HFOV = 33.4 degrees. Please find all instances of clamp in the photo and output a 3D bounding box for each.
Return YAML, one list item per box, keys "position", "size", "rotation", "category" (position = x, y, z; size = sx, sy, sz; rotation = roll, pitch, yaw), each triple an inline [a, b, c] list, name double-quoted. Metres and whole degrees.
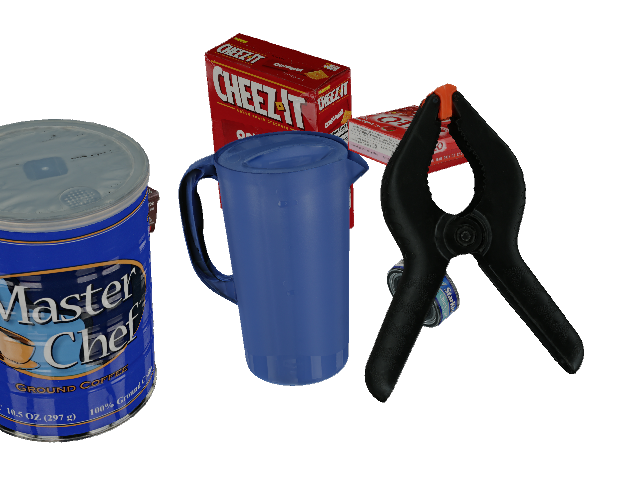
- position: [0.066, 0.005, 0.578]
  size: [0.120, 0.171, 0.039]
  rotation: [-16, -1, -12]
  category: "clamp"

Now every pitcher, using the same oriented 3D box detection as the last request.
- position: [-0.041, 0.019, 1.074]
  size: [0.144, 0.243, 0.149]
  rotation: [-21, 28, -36]
  category: "pitcher"

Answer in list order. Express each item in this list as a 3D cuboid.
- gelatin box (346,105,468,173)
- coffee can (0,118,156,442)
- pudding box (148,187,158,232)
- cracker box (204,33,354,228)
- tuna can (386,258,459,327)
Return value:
- position: [0.076, -0.082, 0.860]
  size: [0.073, 0.030, 0.089]
  rotation: [-16, 27, -32]
  category: "gelatin box"
- position: [-0.140, 0.021, 0.567]
  size: [0.103, 0.140, 0.103]
  rotation: [2, 33, -2]
  category: "coffee can"
- position: [-0.188, -0.029, 0.768]
  size: [0.114, 0.039, 0.089]
  rotation: [25, 30, 28]
  category: "pudding box"
- position: [-0.047, -0.113, 1.235]
  size: [0.164, 0.214, 0.072]
  rotation: [23, 43, 30]
  category: "cracker box"
- position: [0.117, 0.057, 1.227]
  size: [0.033, 0.086, 0.086]
  rotation: [-38, 18, -24]
  category: "tuna can"
